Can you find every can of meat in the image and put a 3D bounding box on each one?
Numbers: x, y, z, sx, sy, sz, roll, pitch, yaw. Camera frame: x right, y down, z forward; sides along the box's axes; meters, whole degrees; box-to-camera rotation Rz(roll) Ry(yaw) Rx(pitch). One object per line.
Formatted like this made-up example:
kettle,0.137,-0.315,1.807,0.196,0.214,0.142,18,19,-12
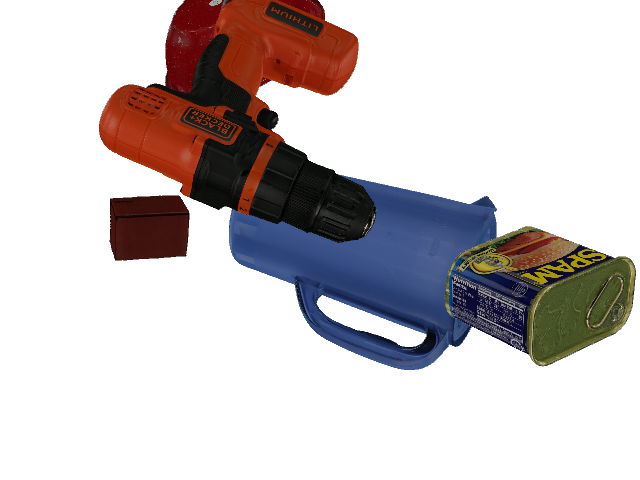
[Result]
can of meat,0.147,0.033,0.725,0.101,0.057,0.084,-18,28,-33

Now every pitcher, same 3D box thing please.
pitcher,0.036,0.012,1.008,0.243,0.145,0.149,16,21,18

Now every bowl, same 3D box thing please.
bowl,-0.080,-0.193,0.956,0.162,0.162,0.055,0,-44,35

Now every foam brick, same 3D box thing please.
foam brick,-0.182,-0.014,1.130,0.078,0.051,0.053,-3,24,-16

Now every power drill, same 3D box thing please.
power drill,-0.033,-0.088,0.723,0.184,0.057,0.187,24,41,0
